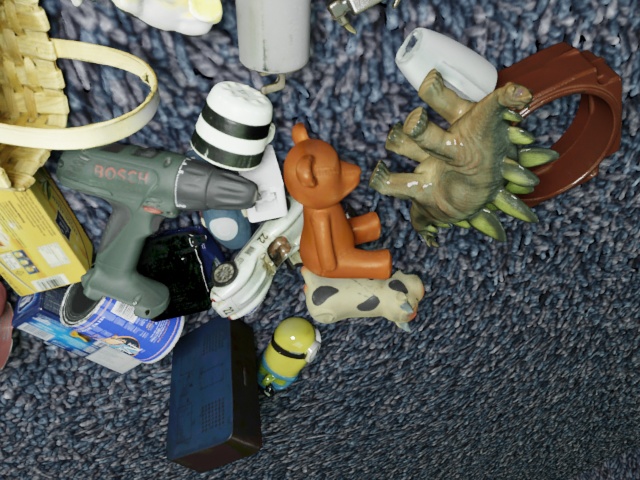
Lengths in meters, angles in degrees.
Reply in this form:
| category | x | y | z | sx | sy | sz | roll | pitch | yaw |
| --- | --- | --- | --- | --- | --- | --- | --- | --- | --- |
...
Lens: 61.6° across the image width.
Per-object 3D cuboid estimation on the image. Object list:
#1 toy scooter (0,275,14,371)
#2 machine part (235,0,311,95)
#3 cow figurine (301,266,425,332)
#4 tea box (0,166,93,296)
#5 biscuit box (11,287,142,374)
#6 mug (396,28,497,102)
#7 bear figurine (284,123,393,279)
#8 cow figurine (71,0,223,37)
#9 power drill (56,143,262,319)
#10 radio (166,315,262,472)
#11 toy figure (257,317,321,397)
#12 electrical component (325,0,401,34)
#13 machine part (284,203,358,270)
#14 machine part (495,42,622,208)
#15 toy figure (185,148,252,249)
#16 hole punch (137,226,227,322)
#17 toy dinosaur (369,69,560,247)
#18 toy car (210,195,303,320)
| category | x | y | z | sx | sy | sz | roll | pitch | yaw |
| --- | --- | --- | --- | --- | --- | --- | --- | --- | --- |
| toy scooter | -0.460 | 0.124 | 0.719 | 0.075 | 0.135 | 0.183 | -2 | 133 | -15 |
| machine part | -0.045 | -0.254 | 0.520 | 0.079 | 0.079 | 0.243 | -9 | 135 | -10 |
| cow figurine | 0.074 | 0.090 | 0.867 | 0.195 | 0.127 | 0.085 | -8 | 139 | -7 |
| tea box | -0.361 | -0.016 | 0.659 | 0.098 | 0.068 | 0.169 | -13 | 135 | -5 |
| biscuit box | -0.356 | 0.134 | 0.815 | 0.059 | 0.063 | 0.202 | -32 | 134 | 15 |
| mug | 0.145 | -0.193 | 0.628 | 0.107 | 0.110 | 0.080 | 26 | 118 | -24 |
| bear figurine | 0.023 | -0.046 | 0.679 | 0.132 | 0.120 | 0.195 | -6 | 129 | -5 |
| cow figurine | -0.173 | -0.240 | 0.495 | 0.167 | 0.098 | 0.068 | 11 | 85 | -25 |
| power drill | -0.201 | -0.009 | 0.642 | 0.232 | 0.086 | 0.207 | 19 | 120 | -1 |
| radio | -0.172 | 0.242 | 0.865 | 0.131 | 0.230 | 0.073 | -29 | 132 | 16 |
| toy figure | -0.067 | 0.215 | 0.979 | 0.089 | 0.082 | 0.180 | 16 | 129 | -33 |
| electrical component | 0.045 | -0.267 | 0.563 | 0.102 | 0.045 | 0.078 | -32 | 106 | 11 |
| machine part | -0.002 | -0.002 | 0.816 | 0.139 | 0.039 | 0.084 | -25 | 128 | 10 |
| machine part | 0.301 | -0.145 | 0.738 | 0.201 | 0.087 | 0.200 | -24 | 137 | 8 |
| toy figure | -0.136 | -0.052 | 0.708 | 0.064 | 0.058 | 0.154 | -34 | 136 | -11 |
| hole punch | -0.192 | 0.041 | 0.756 | 0.142 | 0.092 | 0.115 | -13 | 99 | 21 |
| toy dinosaur | 0.167 | -0.072 | 0.680 | 0.199 | 0.105 | 0.471 | 27 | 168 | 0 |
| toy car | -0.075 | 0.020 | 0.734 | 0.202 | 0.056 | 0.073 | -54 | 149 | -20 |
